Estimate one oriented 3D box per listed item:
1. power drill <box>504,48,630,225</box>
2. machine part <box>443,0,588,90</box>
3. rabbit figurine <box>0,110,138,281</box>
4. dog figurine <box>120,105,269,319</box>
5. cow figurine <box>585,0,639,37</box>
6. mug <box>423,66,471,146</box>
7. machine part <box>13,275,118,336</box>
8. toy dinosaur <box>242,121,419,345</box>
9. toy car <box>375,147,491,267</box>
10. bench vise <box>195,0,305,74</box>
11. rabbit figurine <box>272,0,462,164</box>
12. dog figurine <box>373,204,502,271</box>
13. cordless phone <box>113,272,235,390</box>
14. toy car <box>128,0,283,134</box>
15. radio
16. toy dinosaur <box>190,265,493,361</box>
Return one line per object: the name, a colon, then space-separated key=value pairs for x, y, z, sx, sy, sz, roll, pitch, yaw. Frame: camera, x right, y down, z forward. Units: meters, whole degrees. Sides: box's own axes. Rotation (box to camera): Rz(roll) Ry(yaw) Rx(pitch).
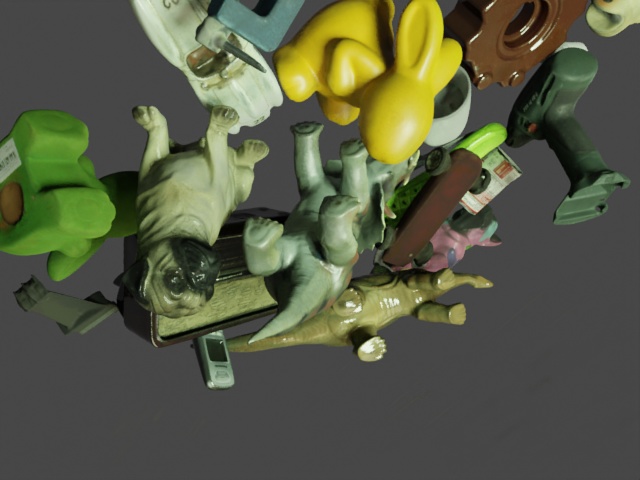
power drill: x=0.328 y=-0.128 z=0.736 sx=0.086 sy=0.207 sz=0.231 roll=-5 pitch=156 yaw=-1
machine part: x=0.229 y=-0.259 z=0.624 sx=0.179 sy=0.056 sz=0.179 roll=-22 pitch=148 yaw=-15
rabbit figurine: x=-0.231 y=-0.026 z=0.529 sx=0.159 sy=0.121 sz=0.170 roll=-39 pitch=164 yaw=23
dog figurine: x=-0.123 y=-0.014 z=0.527 sx=0.121 sy=0.190 sz=0.172 roll=-1 pitch=167 yaw=17
cow figurine: x=0.391 y=-0.332 z=0.631 sx=0.127 sy=0.085 sz=0.194 roll=-1 pitch=139 yaw=-30
mug: x=0.139 y=-0.157 z=0.681 sx=0.110 sy=0.081 sz=0.107 roll=-28 pitch=158 yaw=9
machine part: x=-0.324 y=0.086 z=0.688 sx=0.084 sy=0.039 sz=0.138 roll=-27 pitch=152 yaw=5
toy dinosaur: x=0.002 y=0.002 z=0.609 sx=0.131 sy=0.405 sz=0.191 roll=8 pitch=135 yaw=21
toy car: x=0.154 y=-0.044 z=0.762 sx=0.089 sy=0.053 sz=0.202 roll=16 pitch=124 yaw=-25
bench vise: x=-0.002 y=-0.232 z=0.384 sx=0.223 sy=0.129 sz=0.240 roll=22 pitch=105 yaw=-45
rabbit figurine: x=0.061 y=-0.152 z=0.527 sx=0.162 sy=0.173 sz=0.121 roll=-34 pitch=146 yaw=16
dog figurine: x=0.224 y=0.013 z=0.983 sx=0.219 sy=0.108 sz=0.191 roll=-15 pitch=146 yaw=-29
cordless phone: x=-0.185 y=0.113 z=0.702 sx=0.089 sy=0.184 sz=0.146 roll=-36 pitch=150 yaw=20
toy car: x=-0.094 y=-0.166 z=0.485 sx=0.073 sy=0.056 sz=0.201 roll=-32 pitch=149 yaw=3
radio: x=-0.122 y=0.035 z=0.663 sx=0.229 sy=0.073 sz=0.131 roll=-12 pitch=108 yaw=-45
toy dinosaur: x=0.043 y=0.109 z=0.809 sx=0.471 sy=0.105 sz=0.199 roll=-11 pitch=-176 yaw=-15
